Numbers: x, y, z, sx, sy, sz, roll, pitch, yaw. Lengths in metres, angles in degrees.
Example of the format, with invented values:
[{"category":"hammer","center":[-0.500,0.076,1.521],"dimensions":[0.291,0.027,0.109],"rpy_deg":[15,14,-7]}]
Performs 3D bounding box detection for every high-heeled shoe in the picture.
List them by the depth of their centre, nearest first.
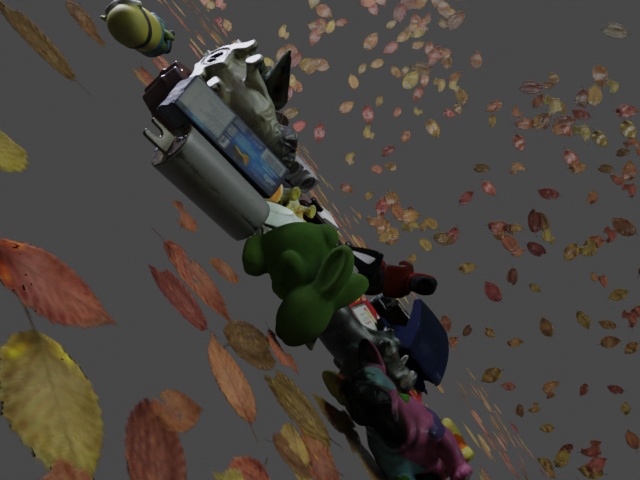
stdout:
[{"category":"high-heeled shoe","center":[-0.002,-0.003,0.975],"dimensions":[0.249,0.145,0.086],"rpy_deg":[53,7,24]}]

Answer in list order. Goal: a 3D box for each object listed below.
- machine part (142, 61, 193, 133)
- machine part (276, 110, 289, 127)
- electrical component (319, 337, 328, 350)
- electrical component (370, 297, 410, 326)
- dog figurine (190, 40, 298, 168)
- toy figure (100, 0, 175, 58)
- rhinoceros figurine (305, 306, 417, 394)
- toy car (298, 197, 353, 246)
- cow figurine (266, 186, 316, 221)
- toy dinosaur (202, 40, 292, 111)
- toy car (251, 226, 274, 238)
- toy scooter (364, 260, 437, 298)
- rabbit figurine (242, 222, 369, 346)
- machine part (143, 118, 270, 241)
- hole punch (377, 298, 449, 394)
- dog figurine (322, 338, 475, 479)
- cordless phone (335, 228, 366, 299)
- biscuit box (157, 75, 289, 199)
[{"category":"machine part","center":[-0.195,-0.187,0.921],"dimensions":[0.201,0.087,0.201],"rpy_deg":[57,10,13]},{"category":"machine part","center":[-0.154,-0.239,1.110],"dimensions":[0.179,0.056,0.179],"rpy_deg":[13,-9,2]},{"category":"electrical component","center":[0.027,0.141,0.855],"dimensions":[0.094,0.063,0.021],"rpy_deg":[53,10,6]},{"category":"electrical component","center":[0.129,0.181,1.047],"dimensions":[0.134,0.115,0.058],"rpy_deg":[53,5,3]},{"category":"dog figurine","center":[-0.119,-0.215,0.897],"dimensions":[0.172,0.121,0.190],"rpy_deg":[-111,176,-49]},{"category":"toy figure","center":[-0.336,-0.396,1.026],"dimensions":[0.089,0.082,0.180],"rpy_deg":[51,7,6]},{"category":"rhinoceros figurine","center":[0.061,0.162,0.804],"dimensions":[0.190,0.112,0.073],"rpy_deg":[44,8,-6]},{"category":"toy car","center":[0.004,-0.008,1.211],"dimensions":[0.202,0.089,0.053],"rpy_deg":[49,5,-22]},{"category":"cow figurine","center":[-0.085,-0.080,1.082],"dimensions":[0.098,0.068,0.167],"rpy_deg":[19,-14,32]},{"category":"toy dinosaur","center":[-0.144,-0.315,1.137],"dimensions":[0.405,0.131,0.192],"rpy_deg":[15,-5,45]},{"category":"toy car","center":[-0.020,0.038,0.877],"dimensions":[0.202,0.056,0.073],"rpy_deg":[29,5,5]},{"category":"toy scooter","center":[0.142,0.073,1.098],"dimensions":[0.184,0.075,0.135],"rpy_deg":[7,10,1]},{"category":"rabbit figurine","center":[-0.015,0.067,0.742],"dimensions":[0.121,0.159,0.170],"rpy_deg":[57,19,-46]},{"category":"machine part","center":[-0.150,-0.078,0.758],"dimensions":[0.243,0.079,0.079],"rpy_deg":[45,12,-34]},{"category":"hole punch","center":[0.166,0.176,0.902],"dimensions":[0.142,0.092,0.116],"rpy_deg":[53,14,-29]},{"category":"dog figurine","center":[0.103,0.242,0.733],"dimensions":[0.219,0.108,0.191],"rpy_deg":[52,10,13]},{"category":"cordless phone","center":[0.043,0.074,1.136],"dimensions":[0.184,0.089,0.147],"rpy_deg":[55,8,-14]},{"category":"biscuit box","center":[-0.136,-0.143,0.785],"dimensions":[0.063,0.059,0.202],"rpy_deg":[5,-33,50]}]
